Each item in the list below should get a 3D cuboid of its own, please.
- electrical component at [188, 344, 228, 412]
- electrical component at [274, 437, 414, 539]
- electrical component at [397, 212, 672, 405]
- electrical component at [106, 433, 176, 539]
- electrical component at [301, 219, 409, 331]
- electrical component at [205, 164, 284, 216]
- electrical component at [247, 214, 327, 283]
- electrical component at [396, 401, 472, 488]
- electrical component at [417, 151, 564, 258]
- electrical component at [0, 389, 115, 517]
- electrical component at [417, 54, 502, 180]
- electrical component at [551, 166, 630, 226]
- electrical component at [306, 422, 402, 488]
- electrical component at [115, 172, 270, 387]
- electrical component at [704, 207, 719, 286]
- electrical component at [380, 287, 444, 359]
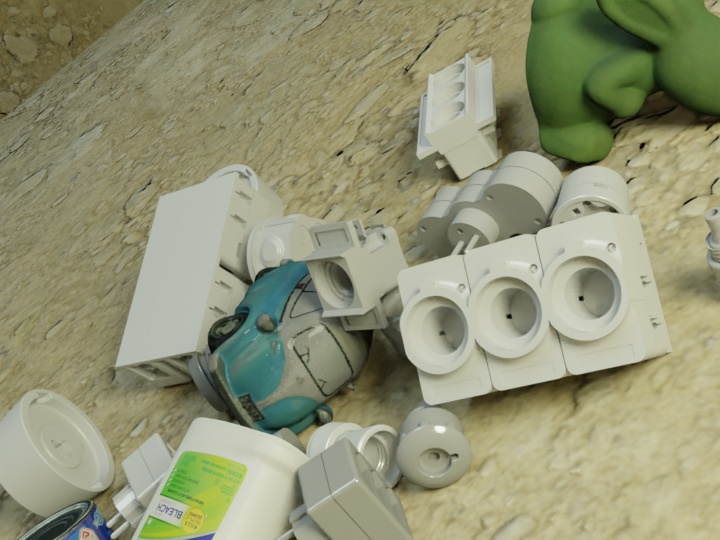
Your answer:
[{"bbox_3d":[-0.108,0.084,0.912,0.057,0.058,0.078,-34,27,2],"label":"electrical component"},{"bbox_3d":[-0.018,0.158,0.675,0.077,0.065,0.047,-35,27,6],"label":"electrical component"},{"bbox_3d":[0.106,0.026,0.678,0.150,0.089,0.062,-17,-8,31],"label":"electrical component"},{"bbox_3d":[-0.167,0.179,0.844,0.077,0.047,0.066,-41,27,-7],"label":"electrical component"},{"bbox_3d":[0.000,0.000,0.772,0.042,0.081,0.064,-5,19,47],"label":"electrical component"},{"bbox_3d":[-0.129,-0.050,1.134,0.108,0.060,0.108,-22,50,30],"label":"electrical component"},{"bbox_3d":[-0.061,-0.012,0.981,0.051,0.080,0.080,-7,39,37],"label":"electrical component"},{"bbox_3d":[0.047,0.108,0.700,0.048,0.048,0.062,-31,21,13],"label":"electrical component"},{"bbox_3d":[0.093,-0.035,0.836,0.138,0.052,0.073,-24,27,55],"label":"electrical component"},{"bbox_3d":[-0.275,0.165,0.938,0.060,0.108,0.108,-39,26,11],"label":"electrical component"},{"bbox_3d":[0.097,-0.143,1.011,0.079,0.063,0.121,-26,29,22],"label":"electrical component"},{"bbox_3d":[0.168,-0.043,0.777,0.055,0.055,0.047,-22,27,29],"label":"electrical component"},{"bbox_3d":[-0.004,0.126,0.730,0.055,0.045,0.045,-5,41,48],"label":"electrical component"},{"bbox_3d":[-0.153,0.012,1.021,0.105,0.060,0.186,-13,55,36],"label":"electrical component"},{"bbox_3d":[0.225,-0.012,0.649,0.035,0.061,0.035,-29,28,17],"label":"electrical component"},{"bbox_3d":[0.050,0.037,0.793,0.050,0.055,0.089,-43,27,-10],"label":"electrical component"}]
